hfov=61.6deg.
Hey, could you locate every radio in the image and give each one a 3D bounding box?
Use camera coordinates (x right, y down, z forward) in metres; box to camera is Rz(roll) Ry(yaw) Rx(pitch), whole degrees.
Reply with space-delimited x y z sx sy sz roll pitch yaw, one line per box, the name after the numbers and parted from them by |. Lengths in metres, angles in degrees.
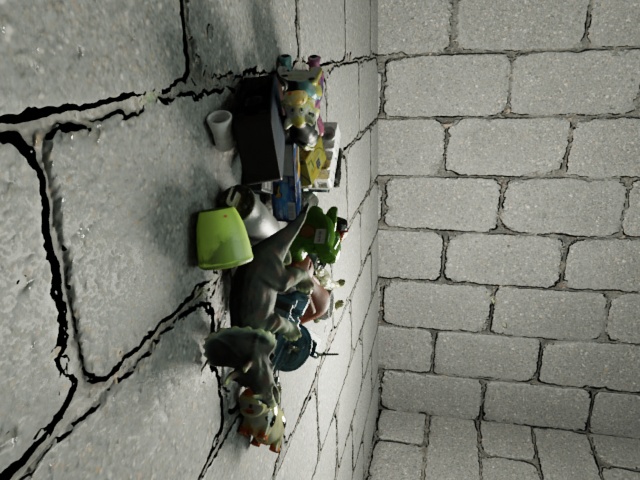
-0.112 -0.218 1.028 0.230 0.073 0.130 -94 176 -52 | radio

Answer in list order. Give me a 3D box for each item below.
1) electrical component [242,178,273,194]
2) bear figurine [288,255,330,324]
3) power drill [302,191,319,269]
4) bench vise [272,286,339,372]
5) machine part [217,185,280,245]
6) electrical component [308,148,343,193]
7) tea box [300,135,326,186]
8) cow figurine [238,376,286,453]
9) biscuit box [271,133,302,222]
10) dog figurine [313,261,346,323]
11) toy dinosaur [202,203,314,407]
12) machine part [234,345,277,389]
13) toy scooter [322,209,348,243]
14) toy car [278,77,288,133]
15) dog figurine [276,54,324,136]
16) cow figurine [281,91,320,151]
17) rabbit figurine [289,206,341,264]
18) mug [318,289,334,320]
-0.131 -0.115 1.119 0.075 0.048 0.119 19 73 -75 | electrical component
-0.057 0.119 1.383 0.195 0.132 0.120 56 24 -35 | bear figurine
-0.051 -0.026 1.432 0.232 0.086 0.207 -62 144 -67 | power drill
-0.056 0.224 1.295 0.240 0.129 0.223 43 56 -50 | bench vise
-0.135 -0.040 1.048 0.243 0.079 0.079 56 39 -70 | machine part
0.003 -0.196 1.524 0.058 0.115 0.134 65 29 -59 | electrical component
-0.052 -0.192 1.315 0.170 0.098 0.068 -66 146 -55 | tea box
-0.122 0.371 1.167 0.194 0.086 0.127 71 31 -51 | cow figurine
-0.077 -0.138 1.213 0.063 0.059 0.202 -75 167 -54 | biscuit box
-0.017 0.139 1.586 0.190 0.121 0.172 48 41 -52 | dog figurine
-0.110 0.095 1.005 0.192 0.131 0.404 33 61 -60 | toy dinosaur
-0.138 0.249 1.132 0.084 0.039 0.139 53 36 -17 | machine part
0.013 -0.013 1.560 0.075 0.184 0.135 1 107 -34 | toy scooter
-0.098 -0.276 1.213 0.202 0.053 0.089 78 30 -57 | toy car
-0.040 -0.334 1.325 0.192 0.109 0.219 -89 175 -45 | dog figurine
-0.040 -0.235 1.074 0.167 0.068 0.098 27 58 -81 | cow figurine
-0.003 -0.004 1.322 0.170 0.121 0.159 47 40 -62 | rabbit figurine
-0.017 0.183 1.527 0.109 0.107 0.081 85 17 -48 | mug
